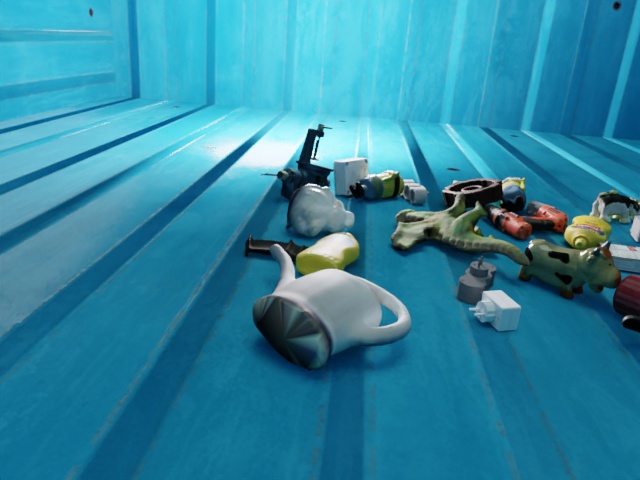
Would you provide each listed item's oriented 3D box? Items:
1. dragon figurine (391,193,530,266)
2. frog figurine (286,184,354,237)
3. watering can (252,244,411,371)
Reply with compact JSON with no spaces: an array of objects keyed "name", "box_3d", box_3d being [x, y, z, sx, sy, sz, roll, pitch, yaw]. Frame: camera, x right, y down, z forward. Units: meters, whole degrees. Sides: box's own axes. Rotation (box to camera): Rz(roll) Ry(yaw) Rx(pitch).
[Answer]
[{"name":"dragon figurine","box_3d":[0.295,-0.006,1.240,0.243,0.120,0.416,-15,21,-4]},{"name":"frog figurine","box_3d":[0.004,-0.064,1.274,0.160,0.120,0.140,20,57,16]},{"name":"watering can","box_3d":[-0.021,0.099,0.862,0.350,0.102,0.226,22,28,36]}]
